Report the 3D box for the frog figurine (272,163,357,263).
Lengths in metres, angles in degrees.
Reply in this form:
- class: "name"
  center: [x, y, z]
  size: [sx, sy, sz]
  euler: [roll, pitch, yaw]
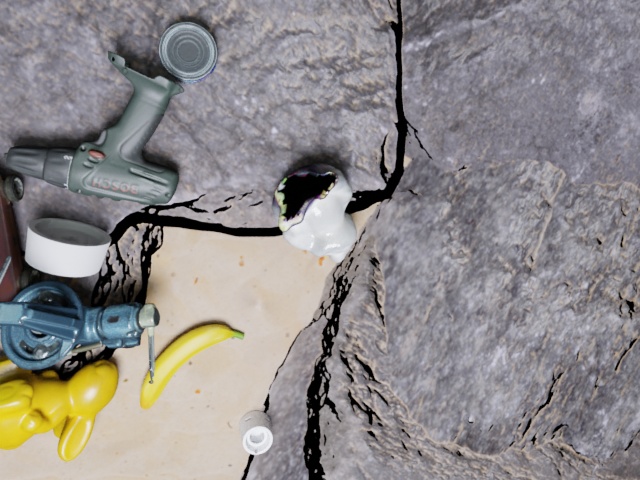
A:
- class: "frog figurine"
  center: [0.003, -0.042, 0.828]
  size: [0.138, 0.124, 0.157]
  euler: [-57, 143, -7]
